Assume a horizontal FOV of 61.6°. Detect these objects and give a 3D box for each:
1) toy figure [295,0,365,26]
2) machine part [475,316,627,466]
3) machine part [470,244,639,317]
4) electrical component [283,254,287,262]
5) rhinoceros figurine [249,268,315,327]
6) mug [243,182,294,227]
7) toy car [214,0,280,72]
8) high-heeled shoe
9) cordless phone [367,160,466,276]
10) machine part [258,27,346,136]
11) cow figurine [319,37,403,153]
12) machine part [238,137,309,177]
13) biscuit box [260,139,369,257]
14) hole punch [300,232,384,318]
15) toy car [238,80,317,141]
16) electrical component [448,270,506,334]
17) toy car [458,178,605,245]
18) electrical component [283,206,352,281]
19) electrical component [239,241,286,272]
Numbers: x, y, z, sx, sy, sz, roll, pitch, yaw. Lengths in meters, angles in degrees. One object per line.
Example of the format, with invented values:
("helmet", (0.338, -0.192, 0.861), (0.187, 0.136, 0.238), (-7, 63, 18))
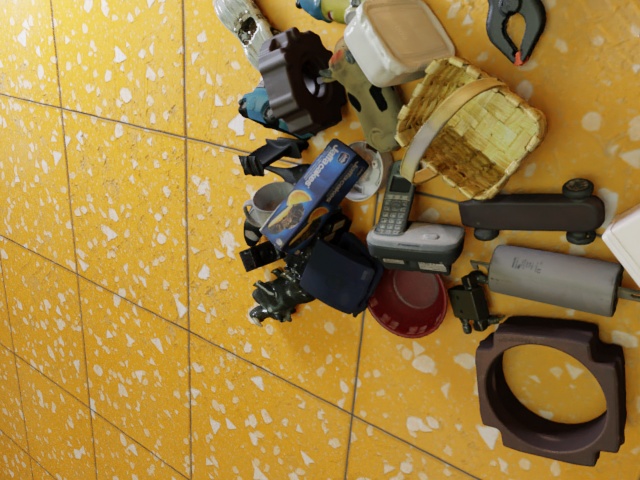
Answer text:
("toy figure", (0.031, -0.390, 0.861), (0.180, 0.082, 0.089), (31, 123, 28))
("machine part", (0.348, 0.222, 0.815), (0.202, 0.087, 0.200), (0, 104, 38))
("machine part", (0.336, 0.055, 0.775), (0.244, 0.079, 0.079), (12, 112, 34))
("electrical component", (-0.052, 0.006, 1.085), (0.094, 0.021, 0.063), (-39, 80, 39))
("rhinoceros figurine", (-0.079, 0.116, 1.115), (0.190, 0.073, 0.112), (-30, 97, 37))
("mug", (-0.082, -0.039, 0.979), (0.110, 0.081, 0.107), (-5, 134, 12))
("toy car", (-0.130, -0.394, 0.994), (0.073, 0.056, 0.202), (-42, 79, 38))
("high-heeled shoe", (-0.066, -0.056, 1.064), (0.145, 0.086, 0.248), (20, 136, 0))
("cordless phone", (0.162, -0.044, 0.857), (0.147, 0.088, 0.184), (5, 68, 24))
("machine part", (-0.023, -0.260, 0.888), (0.056, 0.179, 0.179), (-11, 98, 36))
("cow figurine", (0.076, -0.230, 0.848), (0.085, 0.127, 0.194), (-23, 92, 36))
("machine part", (-0.086, -0.158, 0.985), (0.084, 0.139, 0.039), (23, 131, 29))
("biscuit box", (-0.008, -0.069, 0.889), (0.059, 0.062, 0.202), (42, 98, 30))
("hole punch", (0.037, 0.060, 0.930), (0.116, 0.092, 0.142), (43, 124, 33))
("toy car", (-0.068, -0.249, 0.977), (0.162, 0.109, 0.103), (28, 97, 41))
("electrical component", (0.254, 0.102, 0.877), (0.078, 0.045, 0.102), (-18, 91, 67))
("toy car", (0.304, -0.043, 0.785), (0.202, 0.053, 0.089), (2, 126, 38))
("electrical component", (-0.002, -0.003, 0.986), (0.058, 0.115, 0.134), (33, 122, 20))
("electrical component", (-0.125, 0.033, 1.114), (0.119, 0.075, 0.047), (-17, 93, 68))
